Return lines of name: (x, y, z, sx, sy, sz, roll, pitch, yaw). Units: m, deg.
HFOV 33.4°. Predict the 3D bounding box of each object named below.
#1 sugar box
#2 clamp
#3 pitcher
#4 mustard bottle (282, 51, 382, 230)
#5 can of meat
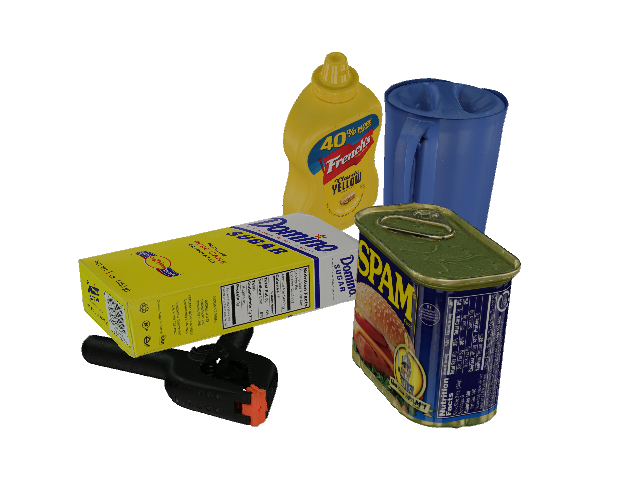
sugar box: (-0.064, 0.025, 0.725, 0.175, 0.048, 0.093, -16, 25, -27)
clamp: (-0.090, 0.106, 0.915, 0.164, 0.036, 0.210, -10, 17, -35)
pitcher: (0.126, -0.048, 1.193, 0.149, 0.243, 0.145, -6, 28, -17)
mustard bottle: (0.011, -0.090, 0.968, 0.096, 0.192, 0.058, -26, 54, -22)
can of meat: (0.055, 0.037, 0.550, 0.057, 0.084, 0.102, -6, 23, -20)
